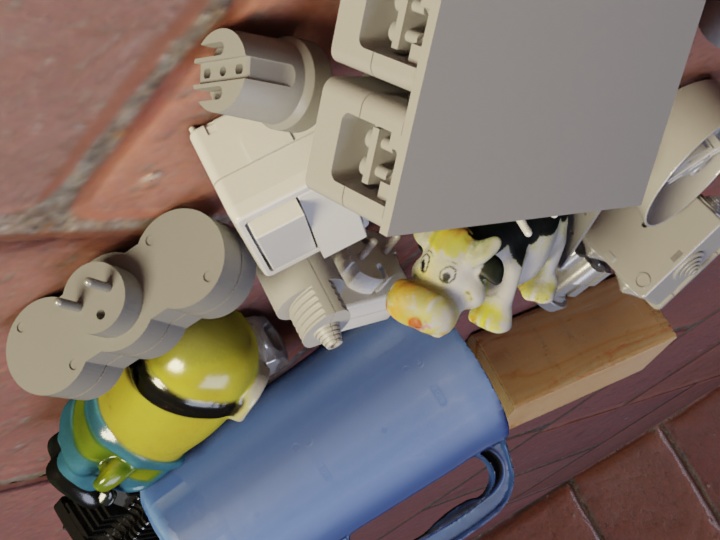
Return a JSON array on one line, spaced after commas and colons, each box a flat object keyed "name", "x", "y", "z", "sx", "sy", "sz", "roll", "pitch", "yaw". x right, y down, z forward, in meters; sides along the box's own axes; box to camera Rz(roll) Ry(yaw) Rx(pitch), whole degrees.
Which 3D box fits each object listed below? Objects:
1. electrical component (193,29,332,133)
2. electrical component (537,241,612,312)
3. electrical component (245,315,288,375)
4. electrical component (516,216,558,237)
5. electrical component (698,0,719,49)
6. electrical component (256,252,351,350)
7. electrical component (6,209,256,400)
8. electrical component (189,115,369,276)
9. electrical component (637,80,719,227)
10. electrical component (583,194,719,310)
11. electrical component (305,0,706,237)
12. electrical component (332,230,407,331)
[{"name": "electrical component", "x": -0.041, "y": -0.080, "z": 0.449, "sx": 0.046, "sy": 0.040, "sz": 0.040, "roll": 2, "pitch": 145, "yaw": -47}, {"name": "electrical component", "x": 0.166, "y": -0.002, "z": 0.895, "sx": 0.057, "sy": 0.058, "sz": 0.078, "roll": -41, "pitch": 157, "yaw": 24}, {"name": "electrical component", "x": -0.084, "y": 0.061, "z": 0.734, "sx": 0.062, "sy": 0.043, "sz": 0.043, "roll": -32, "pitch": 160, "yaw": 13}, {"name": "electrical component", "x": 0.087, "y": -0.056, "z": 0.621, "sx": 0.066, "sy": 0.076, "sz": 0.047, "roll": -38, "pitch": 159, "yaw": 24}, {"name": "electrical component", "x": 0.223, "y": -0.154, "z": 0.621, "sx": 0.040, "sy": 0.040, "sz": 0.046, "roll": -17, "pitch": 164, "yaw": -29}, {"name": "electrical component", "x": -0.032, "y": 0.009, "z": 0.617, "sx": 0.043, "sy": 0.081, "sz": 0.043, "roll": -25, "pitch": 160, "yaw": -10}, {"name": "electrical component", "x": -0.127, "y": 0.017, "z": 0.552, "sx": 0.138, "sy": 0.052, "sz": 0.074, "roll": -32, "pitch": 160, "yaw": 12}, {"name": "electrical component", "x": -0.034, "y": -0.038, "z": 0.526, "sx": 0.062, "sy": 0.061, "sz": 0.096, "roll": -27, "pitch": 160, "yaw": -3}, {"name": "electrical component", "x": 0.228, "y": -0.085, "z": 0.760, "sx": 0.099, "sy": 0.064, "sz": 0.099, "roll": -25, "pitch": 160, "yaw": -10}, {"name": "electrical component", "x": 0.229, "y": -0.032, "z": 0.841, "sx": 0.099, "sy": 0.099, "sz": 0.048, "roll": -47, "pitch": 152, "yaw": 15}, {"name": "electrical component", "x": 0.067, "y": -0.082, "z": 0.482, "sx": 0.186, "sy": 0.060, "sz": 0.105, "roll": -8, "pitch": 119, "yaw": -44}, {"name": "electrical component", "x": 0.000, "y": 0.000, "z": 0.689, "sx": 0.066, "sy": 0.047, "sz": 0.076, "roll": -13, "pitch": 155, "yaw": -37}]
